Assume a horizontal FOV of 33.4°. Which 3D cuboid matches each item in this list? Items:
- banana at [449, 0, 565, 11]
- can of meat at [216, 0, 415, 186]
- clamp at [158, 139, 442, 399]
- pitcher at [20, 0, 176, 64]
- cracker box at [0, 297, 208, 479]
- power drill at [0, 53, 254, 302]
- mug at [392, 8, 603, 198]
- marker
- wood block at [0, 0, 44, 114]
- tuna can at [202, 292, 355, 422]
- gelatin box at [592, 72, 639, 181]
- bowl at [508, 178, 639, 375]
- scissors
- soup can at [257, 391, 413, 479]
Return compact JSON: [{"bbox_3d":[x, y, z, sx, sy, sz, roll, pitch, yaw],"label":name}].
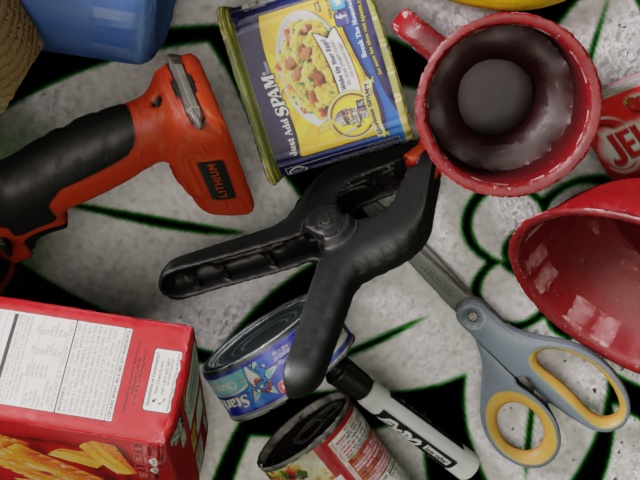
[{"bbox_3d":[0.069,-0.165,0.578,0.197,0.037,0.069,13,78,-2],"label":"banana"},{"bbox_3d":[-0.001,-0.091,0.588,0.084,0.057,0.102,-16,102,6],"label":"can of meat"},{"bbox_3d":[-0.004,0.001,0.589,0.120,0.171,0.039,28,149,27],"label":"clamp"},{"bbox_3d":[-0.193,-0.177,0.552,0.242,0.145,0.149,11,117,-3],"label":"pitcher"},{"bbox_3d":[-0.174,0.092,0.590,0.213,0.164,0.072,8,63,1],"label":"cracker box"},{"bbox_3d":[-0.133,-0.016,0.583,0.187,0.184,0.057,-23,64,-5],"label":"power drill"},{"bbox_3d":[0.086,-0.083,0.570,0.117,0.081,0.093,35,103,-5],"label":"mug"},{"bbox_3d":[0.049,0.105,0.634,0.121,0.020,0.020,39,104,-23],"label":"marker"},{"bbox_3d":[-0.244,-0.074,0.481,0.206,0.090,0.091,-20,119,11],"label":"wood block"},{"bbox_3d":[-0.025,0.065,0.612,0.086,0.086,0.034,-31,98,10],"label":"tuna can"},{"bbox_3d":[0.189,-0.056,0.571,0.089,0.030,0.073,-17,109,54],"label":"gelatin box"},{"bbox_3d":[0.186,0.016,0.573,0.162,0.162,0.055,36,68,-5],"label":"bowl"},{"bbox_3d":[0.088,0.063,0.640,0.202,0.016,0.096,32,112,4],"label":"scissors"},{"bbox_3d":[0.020,0.151,0.640,0.068,0.068,0.102,-36,99,11],"label":"soup can"}]
